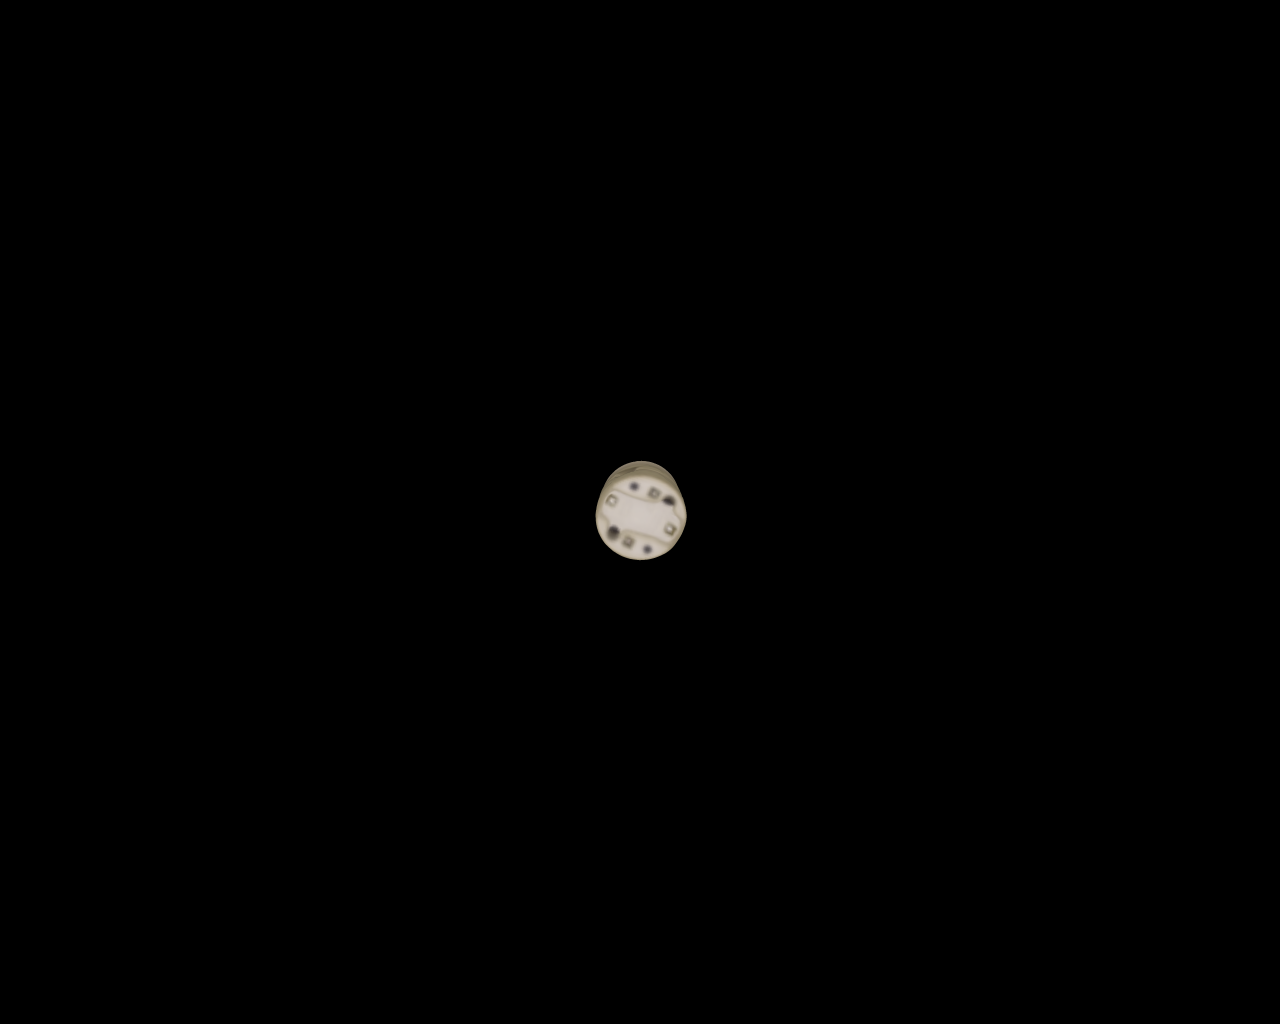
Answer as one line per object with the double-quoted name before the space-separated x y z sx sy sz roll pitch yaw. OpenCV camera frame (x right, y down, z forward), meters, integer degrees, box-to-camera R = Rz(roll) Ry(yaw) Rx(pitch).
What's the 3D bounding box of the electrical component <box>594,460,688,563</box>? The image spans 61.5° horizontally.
"electrical component" 0.001 -0.003 0.650 0.055 0.055 0.047 0 16 0
